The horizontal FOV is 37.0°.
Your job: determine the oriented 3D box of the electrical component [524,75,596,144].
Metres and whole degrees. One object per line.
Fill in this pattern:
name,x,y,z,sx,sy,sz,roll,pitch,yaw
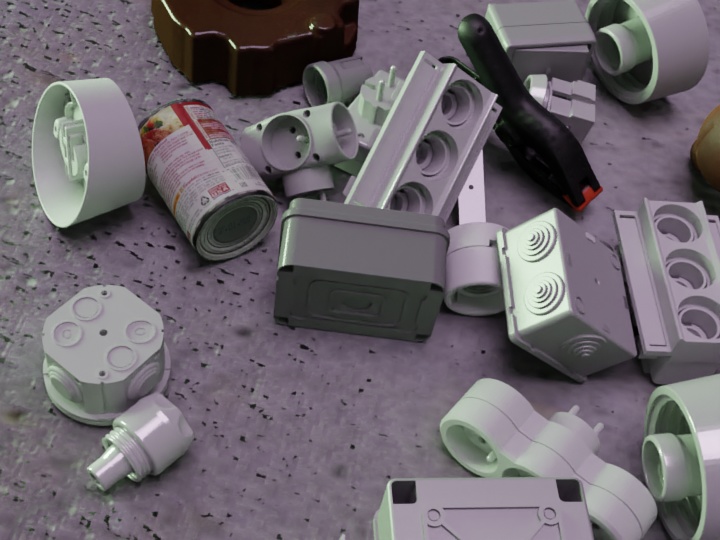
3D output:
electrical component,0.158,-0.131,0.876,0.055,0.048,0.066,15,52,-6

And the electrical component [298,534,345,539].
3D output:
electrical component,-0.024,0.181,0.610,0.055,0.048,0.066,15,52,-7

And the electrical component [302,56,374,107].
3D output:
electrical component,-0.017,-0.152,0.870,0.046,0.040,0.040,-21,58,-29

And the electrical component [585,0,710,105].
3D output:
electrical component,0.231,-0.190,0.896,0.060,0.108,0.108,-23,59,-16

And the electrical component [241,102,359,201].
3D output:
electrical component,-0.041,-0.076,0.796,0.077,0.044,0.079,-12,90,24

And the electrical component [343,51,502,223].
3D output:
electrical component,0.040,-0.084,0.777,0.079,0.063,0.121,30,84,-30

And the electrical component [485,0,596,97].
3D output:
electrical component,0.141,-0.182,0.901,0.096,0.061,0.061,-6,54,-13

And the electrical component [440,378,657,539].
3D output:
electrical component,0.126,0.115,0.677,0.138,0.052,0.074,36,56,18

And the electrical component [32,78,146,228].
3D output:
electrical component,-0.194,-0.085,0.759,0.064,0.099,0.099,-18,57,-28

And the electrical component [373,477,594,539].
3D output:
electrical component,0.066,0.166,0.553,0.109,0.056,0.108,1,53,-8

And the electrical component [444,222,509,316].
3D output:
electrical component,0.083,0.001,0.757,0.055,0.055,0.047,4,59,-5

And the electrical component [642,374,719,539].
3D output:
electrical component,0.208,0.118,0.656,0.060,0.108,0.108,-5,54,-5

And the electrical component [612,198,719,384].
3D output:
electrical component,0.224,0.016,0.761,0.079,0.063,0.121,3,52,-6

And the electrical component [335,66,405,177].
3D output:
electrical component,0.017,-0.123,0.830,0.047,0.075,0.083,27,54,12

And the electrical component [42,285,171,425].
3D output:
electrical component,-0.161,0.053,0.683,0.080,0.051,0.080,4,53,-5

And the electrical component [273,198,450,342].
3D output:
electrical component,0.000,0.000,0.731,0.113,0.078,0.057,7,55,-3

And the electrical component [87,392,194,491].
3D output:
electrical component,-0.135,0.107,0.651,0.043,0.043,0.062,39,59,20

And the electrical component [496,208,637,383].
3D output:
electrical component,0.141,0.017,0.726,0.100,0.048,0.099,30,45,-39
